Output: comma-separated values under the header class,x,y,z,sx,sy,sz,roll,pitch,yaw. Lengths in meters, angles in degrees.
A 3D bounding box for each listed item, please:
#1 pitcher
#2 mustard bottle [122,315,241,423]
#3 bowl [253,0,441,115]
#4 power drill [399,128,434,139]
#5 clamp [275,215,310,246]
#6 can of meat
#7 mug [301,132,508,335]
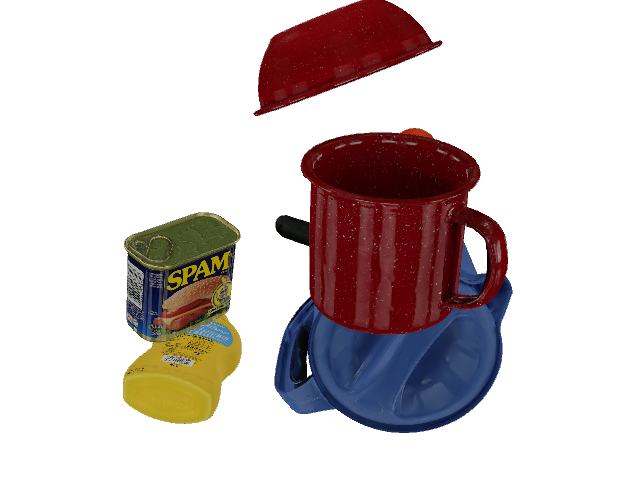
class,x,y,z,sx,sy,sz,roll,pitch,yaw
pitcher,0.050,0.035,0.834,0.149,0.145,0.243,9,24,-4
mustard bottle,-0.137,0.122,1.147,0.096,0.058,0.191,9,24,8
bowl,0.012,-0.153,0.856,0.162,0.055,0.162,-21,8,3
power drill,0.072,0.001,1.011,0.057,0.188,0.184,8,24,19
clamp,0.059,0.014,1.223,0.164,0.036,0.210,-18,51,-37
can of meat,-0.124,0.033,0.946,0.101,0.084,0.058,-22,43,-39
mug,0.045,0.000,0.563,0.117,0.081,0.093,18,31,30
